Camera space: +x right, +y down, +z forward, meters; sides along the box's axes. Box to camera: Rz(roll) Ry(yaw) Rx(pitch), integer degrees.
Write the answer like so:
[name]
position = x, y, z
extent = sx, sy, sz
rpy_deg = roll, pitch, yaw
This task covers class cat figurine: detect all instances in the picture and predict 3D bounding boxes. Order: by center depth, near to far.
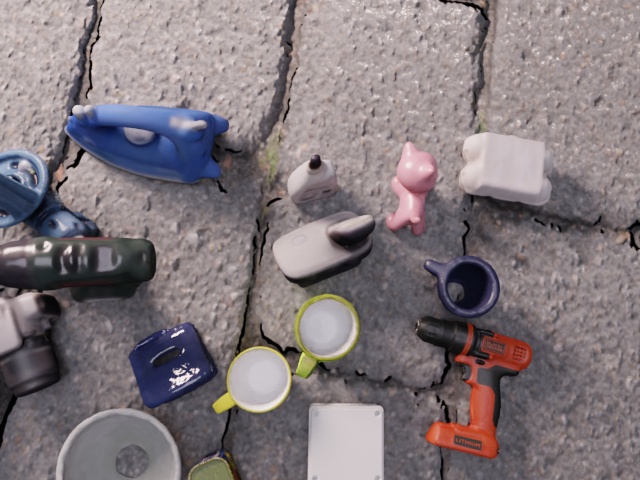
[cat figurine]
position = 0.147, -0.080, 0.879
extent = 0.067, 0.117, 0.128
rpy_deg = 5, 80, -3

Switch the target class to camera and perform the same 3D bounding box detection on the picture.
[camera]
position = -0.440, 0.156, 0.810
extent = 0.143, 0.100, 0.137
rpy_deg = -23, 83, -7

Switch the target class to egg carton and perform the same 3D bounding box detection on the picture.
[egg carton]
position = 0.299, -0.113, 0.919
extent = 0.150, 0.069, 0.107
rpy_deg = 9, 80, -2

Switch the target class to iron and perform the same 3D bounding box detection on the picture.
[iron]
position = -0.273, -0.165, 0.853
extent = 0.258, 0.141, 0.119
rpy_deg = 8, 80, -2

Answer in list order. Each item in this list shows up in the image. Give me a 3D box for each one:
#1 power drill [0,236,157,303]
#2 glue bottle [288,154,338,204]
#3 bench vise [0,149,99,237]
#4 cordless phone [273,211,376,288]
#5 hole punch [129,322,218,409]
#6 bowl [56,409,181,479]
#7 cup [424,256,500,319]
[power drill]
position = -0.332, 0.041, 0.781
extent = 0.229, 0.208, 0.075
rpy_deg = -5, 81, -4
[glue bottle]
position = -0.009, -0.095, 0.843
extent = 0.078, 0.173, 0.037
rpy_deg = -13, 82, -6
[bench vise]
position = -0.402, -0.063, 0.788
extent = 0.207, 0.219, 0.121
rpy_deg = 21, 80, 0
[cordless phone]
position = 0.008, 0.003, 0.822
extent = 0.147, 0.185, 0.094
rpy_deg = -26, 83, -7
[hole punch]
position = -0.216, 0.178, 0.826
extent = 0.109, 0.091, 0.101
rpy_deg = -29, 84, -8
[bowl]
position = -0.275, 0.319, 0.807
extent = 0.167, 0.074, 0.167
rpy_deg = 1, 81, -4
[cup]
position = 0.202, 0.068, 0.870
extent = 0.117, 0.095, 0.092
rpy_deg = 29, 80, 1
